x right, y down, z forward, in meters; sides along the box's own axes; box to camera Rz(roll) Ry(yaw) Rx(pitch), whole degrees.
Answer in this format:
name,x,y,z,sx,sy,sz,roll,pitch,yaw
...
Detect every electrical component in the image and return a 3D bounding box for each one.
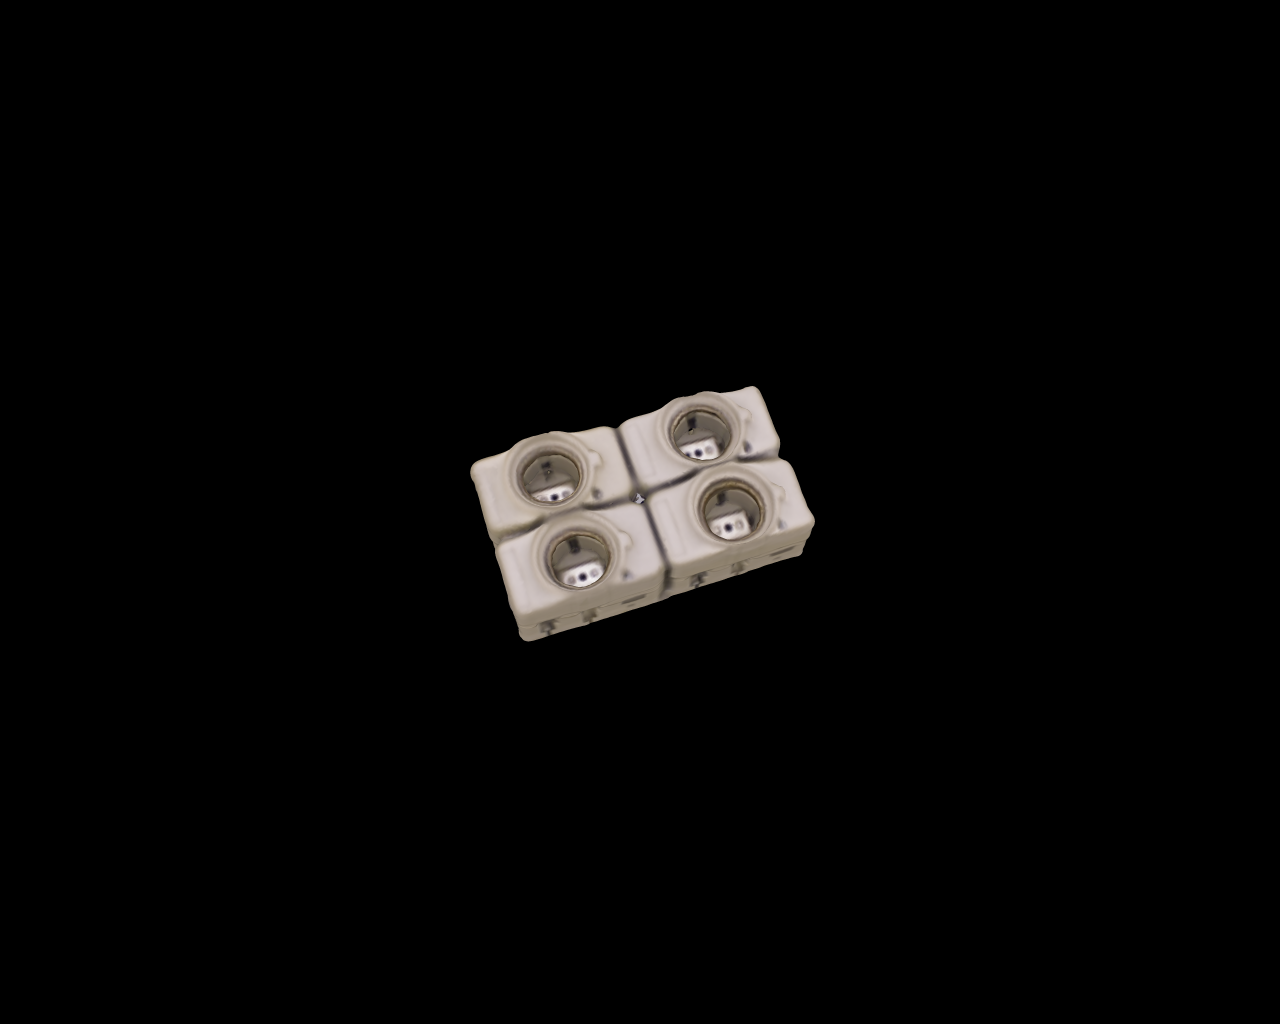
name,x,y,z,sx,sy,sz,roll,pitch,yaw
electrical component,0.001,-0.003,0.650,0.186,0.105,0.060,-17,-22,-7
